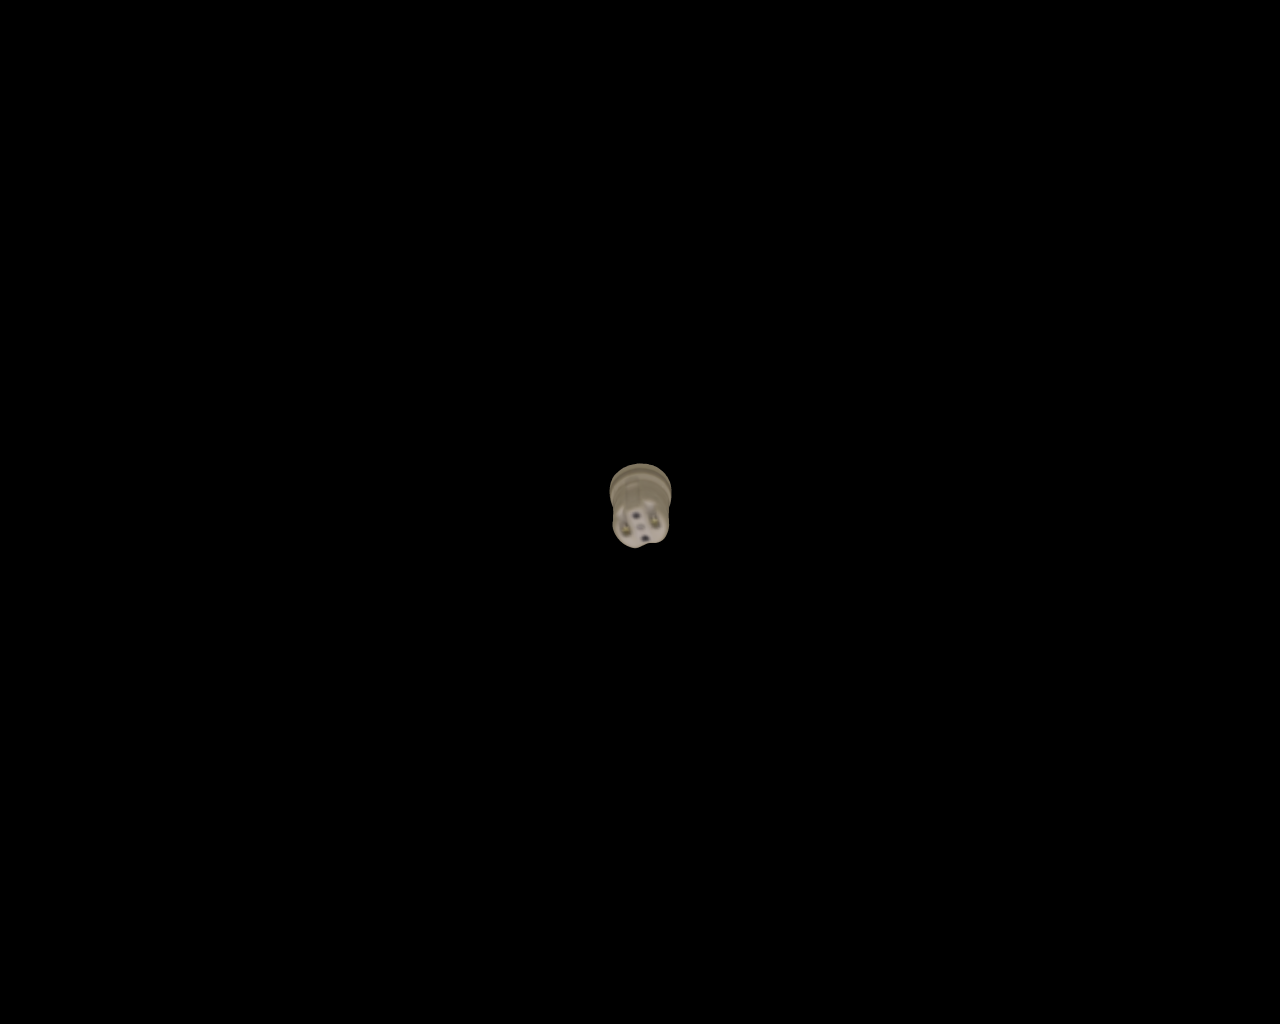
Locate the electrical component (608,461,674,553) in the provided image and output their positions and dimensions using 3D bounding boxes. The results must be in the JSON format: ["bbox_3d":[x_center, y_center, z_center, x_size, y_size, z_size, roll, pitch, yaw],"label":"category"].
[{"bbox_3d":[0.001,-0.003,0.650,0.040,0.040,0.046,0,34,0],"label":"electrical component"}]
